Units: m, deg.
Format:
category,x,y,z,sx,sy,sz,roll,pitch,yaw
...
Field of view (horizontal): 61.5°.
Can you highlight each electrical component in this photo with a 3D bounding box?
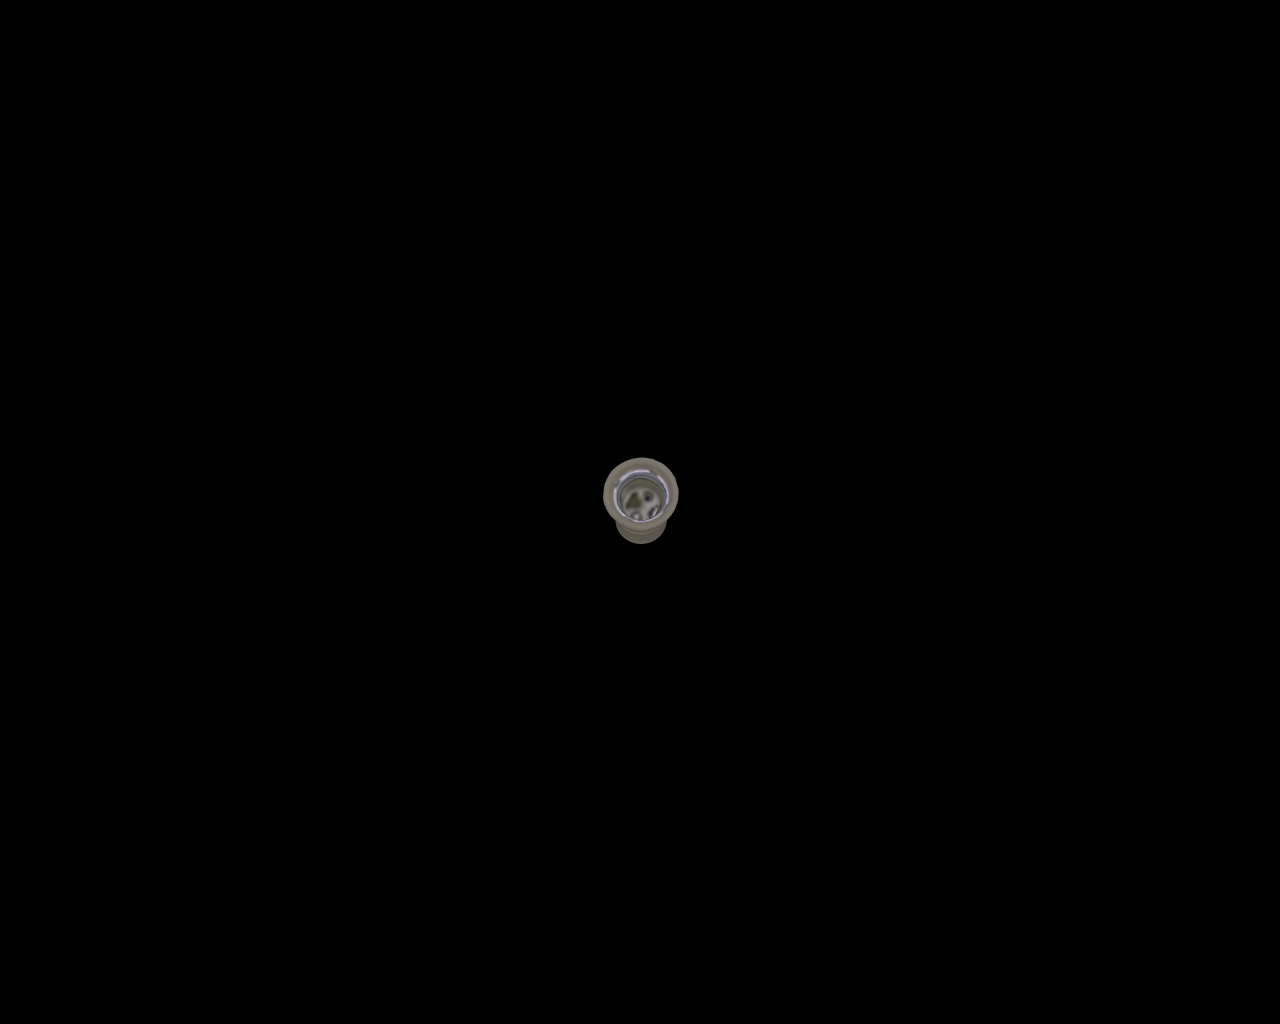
category,x,y,z,sx,sy,sz,roll,pitch,yaw
electrical component,0.001,-0.003,0.650,0.044,0.044,0.065,0,-16,0
